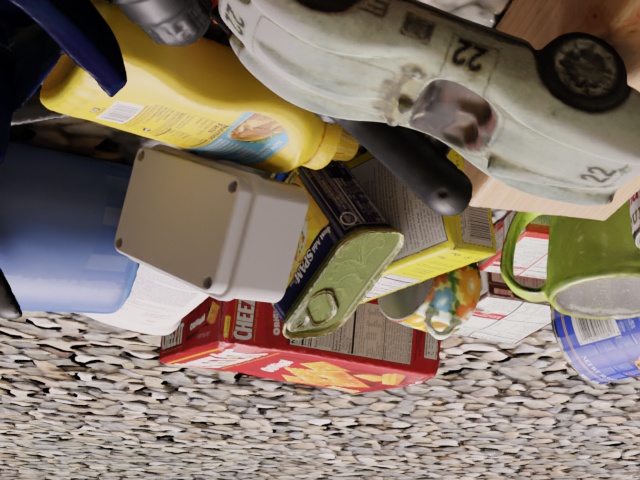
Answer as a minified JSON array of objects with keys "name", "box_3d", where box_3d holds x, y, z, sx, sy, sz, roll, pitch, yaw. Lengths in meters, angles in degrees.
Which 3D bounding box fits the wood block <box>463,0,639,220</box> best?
[{"name":"wood block","box_3d":[0.150,-0.095,0.548,0.090,0.090,0.206,6,155,-11]}]

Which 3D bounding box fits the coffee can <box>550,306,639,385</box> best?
[{"name":"coffee can","box_3d":[0.274,0.053,0.862,0.102,0.103,0.141,19,151,-35]}]

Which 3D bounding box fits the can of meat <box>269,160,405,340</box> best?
[{"name":"can of meat","box_3d":[-0.005,0.001,0.704,0.057,0.084,0.102,-2,137,-43]}]

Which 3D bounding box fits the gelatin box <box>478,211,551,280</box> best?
[{"name":"gelatin box","box_3d":[0.174,0.001,0.840,0.073,0.030,0.089,7,157,-15]}]

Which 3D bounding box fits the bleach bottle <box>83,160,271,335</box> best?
[{"name":"bleach bottle","box_3d":[-0.097,0.002,0.820,0.102,0.068,0.251,16,150,-30]}]

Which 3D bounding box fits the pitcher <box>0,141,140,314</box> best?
[{"name":"pitcher","box_3d":[-0.251,-0.007,0.727,0.242,0.145,0.149,8,178,-21]}]

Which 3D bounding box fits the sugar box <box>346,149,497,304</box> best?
[{"name":"sugar box","box_3d":[0.038,-0.010,0.742,0.048,0.093,0.177,11,157,-38]}]

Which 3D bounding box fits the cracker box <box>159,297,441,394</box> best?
[{"name":"cracker box","box_3d":[-0.020,0.091,0.981,0.213,0.072,0.164,12,163,-24]}]

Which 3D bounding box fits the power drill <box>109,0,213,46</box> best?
[{"name":"power drill","box_3d":[-0.037,-0.155,0.462,0.188,0.057,0.184,-8,154,20]}]

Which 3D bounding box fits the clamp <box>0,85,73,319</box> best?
[{"name":"clamp","box_3d":[-0.232,-0.052,0.634,0.209,0.164,0.036,21,-177,-23]}]

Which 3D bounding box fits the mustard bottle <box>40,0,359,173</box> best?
[{"name":"mustard bottle","box_3d":[-0.059,-0.081,0.631,0.191,0.058,0.096,16,159,-30]}]

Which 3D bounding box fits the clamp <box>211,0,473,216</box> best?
[{"name":"clamp","box_3d":[0.015,-0.076,0.570,0.171,0.120,0.039,32,101,-18]}]

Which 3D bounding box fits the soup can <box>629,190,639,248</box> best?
[{"name":"soup can","box_3d":[0.217,-0.048,0.636,0.068,0.102,0.068,1,157,0]}]

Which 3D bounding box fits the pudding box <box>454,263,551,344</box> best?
[{"name":"pudding box","box_3d":[0.162,0.057,0.958,0.090,0.039,0.114,9,157,-18]}]
